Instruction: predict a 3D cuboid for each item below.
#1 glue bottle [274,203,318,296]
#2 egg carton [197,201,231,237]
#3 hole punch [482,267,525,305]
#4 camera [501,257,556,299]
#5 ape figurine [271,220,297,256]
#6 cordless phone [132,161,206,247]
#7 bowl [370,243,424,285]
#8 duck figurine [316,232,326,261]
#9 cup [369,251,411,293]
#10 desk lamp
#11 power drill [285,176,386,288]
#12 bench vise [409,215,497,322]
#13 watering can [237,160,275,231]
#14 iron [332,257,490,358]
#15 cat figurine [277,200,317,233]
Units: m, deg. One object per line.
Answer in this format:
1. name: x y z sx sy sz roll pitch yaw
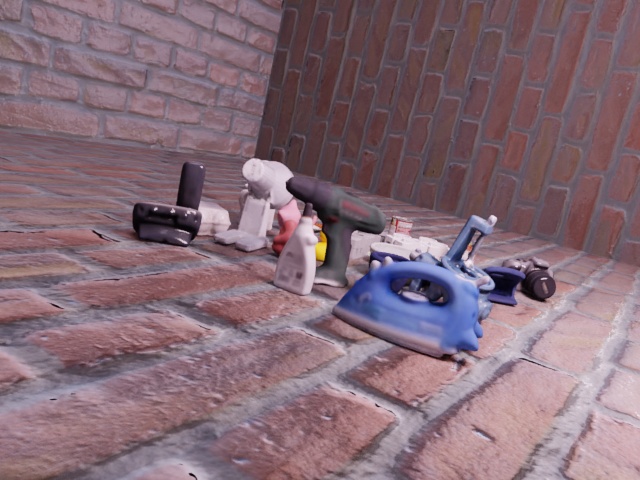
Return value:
1. glue bottle: -0.037 0.014 1.090 0.078 0.173 0.037 18 12 28
2. egg carton: -0.292 -0.056 1.438 0.107 0.069 0.149 6 12 -30
3. hole punch: 0.432 0.102 1.410 0.109 0.091 0.101 11 11 -9
4. camera: 0.575 0.102 1.555 0.143 0.101 0.137 13 10 0
5. ape figurine: -0.075 -0.004 1.363 0.078 0.092 0.076 6 12 -31
6. cordless phone: -0.326 -0.089 1.252 0.148 0.185 0.094 8 11 -22
7. bowl: 0.194 0.063 1.376 0.167 0.075 0.167 12 10 -2
8. duck figurine: 0.013 0.005 1.435 0.105 0.086 0.077 2 15 -46
9. cup: 0.133 0.081 1.155 0.091 0.095 0.118 16 11 17
10. desk lamp: -0.152 -0.093 1.406 0.117 0.213 0.204 15 11 14
11. power drill: 0.020 -0.013 1.202 0.230 0.208 0.075 9 11 -19
12. bench vise: 0.276 0.041 1.193 0.206 0.220 0.122 18 12 25
13. watering can: -0.168 -0.132 1.647 0.100 0.194 0.173 14 11 10
14. iron: 0.153 0.097 0.966 0.257 0.141 0.119 16 11 17
15. cat figurine: -0.065 -0.046 1.527 0.128 0.118 0.067 7 12 -28
